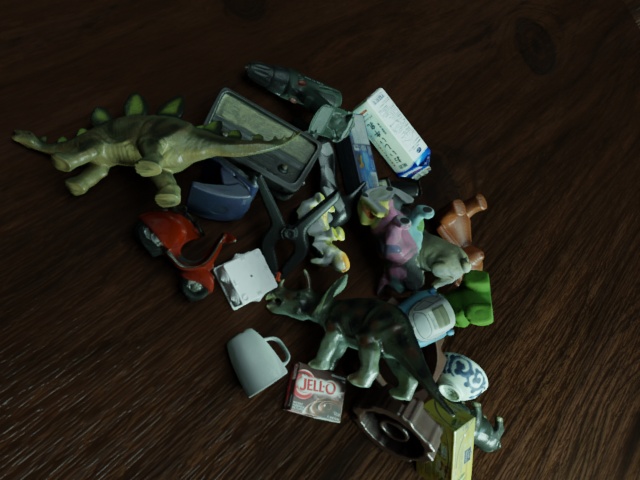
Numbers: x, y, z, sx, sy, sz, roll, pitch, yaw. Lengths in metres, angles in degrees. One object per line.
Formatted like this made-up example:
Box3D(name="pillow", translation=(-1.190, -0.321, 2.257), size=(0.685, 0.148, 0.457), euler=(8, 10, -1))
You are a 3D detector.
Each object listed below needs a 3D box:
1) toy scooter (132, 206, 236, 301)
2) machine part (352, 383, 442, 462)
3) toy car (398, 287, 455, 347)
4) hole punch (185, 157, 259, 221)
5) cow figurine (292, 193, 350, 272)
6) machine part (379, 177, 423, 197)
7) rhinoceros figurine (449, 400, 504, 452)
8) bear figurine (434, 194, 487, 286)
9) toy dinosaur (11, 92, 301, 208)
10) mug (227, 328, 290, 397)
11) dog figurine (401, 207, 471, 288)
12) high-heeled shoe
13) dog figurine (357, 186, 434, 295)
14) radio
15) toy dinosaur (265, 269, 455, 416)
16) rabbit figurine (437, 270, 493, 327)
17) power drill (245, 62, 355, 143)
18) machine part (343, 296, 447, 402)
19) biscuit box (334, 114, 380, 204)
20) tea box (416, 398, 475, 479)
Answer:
Box3D(name="toy scooter", translation=(-0.230, 0.005, 0.953), size=(0.135, 0.075, 0.183), euler=(-41, 100, -15))
Box3D(name="machine part", translation=(0.149, 0.357, 1.043), size=(0.179, 0.179, 0.056), euler=(49, 53, -10))
Box3D(name="toy car", translation=(0.215, 0.156, 1.083), size=(0.161, 0.103, 0.109), euler=(-17, 84, -37))
Box3D(name="hole punch", translation=(-0.184, -0.083, 0.994), size=(0.116, 0.142, 0.092), euler=(33, 58, -5))
Box3D(name="cow figurine", translation=(-0.003, -0.003, 1.094), size=(0.068, 0.098, 0.167), euler=(22, 47, -64))
Box3D(name="machine part", translation=(0.186, -0.118, 1.296), size=(0.139, 0.039, 0.084), euler=(-13, 74, -33))
Box3D(name="rhinoceros figurine", translation=(0.325, 0.415, 1.199), size=(0.190, 0.073, 0.112), euler=(28, 71, -24))
Box3D(name="bear figurine", translation=(0.357, 0.004, 1.313), size=(0.120, 0.132, 0.196), euler=(-11, 75, -31))
Box3D(name="toy dinosaur", translation=(-0.271, -0.162, 0.912), size=(0.472, 0.105, 0.198), euler=(6, 53, -5))
Box3D(name="mug", translation=(-0.111, 0.211, 0.975), size=(0.109, 0.081, 0.107), euler=(-31, 84, -30))
Box3D(name="dog figurine", translation=(0.238, 0.003, 1.213), size=(0.121, 0.172, 0.190), euler=(-42, 107, -46))
Box3D(name="high-heeled shoe", translation=(-0.013, -0.141, 1.174), size=(0.145, 0.086, 0.249), euler=(-44, 82, -4))
Box3D(name="dog figurine", translation=(0.152, 0.013, 1.170), size=(0.108, 0.219, 0.192), euler=(-26, 48, -38))
Box3D(name="radio", translation=(-0.125, -0.184, 1.066), size=(0.229, 0.073, 0.131), euler=(28, 68, -9))
Box3D(name="toy dinosaur", translation=(0.087, 0.167, 0.985), size=(0.131, 0.405, 0.192), euler=(25, 79, -53))
Box3D(name="rabbit figurine", translation=(0.305, 0.141, 1.233), size=(0.159, 0.170, 0.121), euler=(39, 48, -67))
Box3D(name="power drill", translation=(-0.032, -0.295, 1.145), size=(0.232, 0.086, 0.207), euler=(8, 29, -38))
Box3D(name="machine part", translation=(0.157, 0.237, 1.134), size=(0.201, 0.087, 0.201), euler=(48, 58, -11))
Box3D(name="biscuit box", translation=(0.082, -0.186, 1.234), size=(0.059, 0.063, 0.202), euler=(-5, 78, -34))
Box3D(name="tea box", translation=(0.253, 0.416, 1.089), size=(0.068, 0.098, 0.169), euler=(-20, 119, -34))
